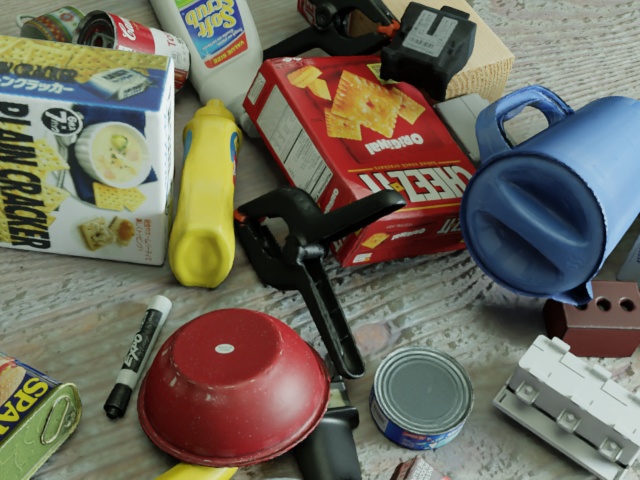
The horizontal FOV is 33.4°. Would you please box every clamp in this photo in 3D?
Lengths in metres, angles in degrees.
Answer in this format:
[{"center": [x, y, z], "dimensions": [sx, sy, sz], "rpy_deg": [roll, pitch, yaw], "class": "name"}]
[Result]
[{"center": [-0.006, 0.001, 0.933], "dimensions": [0.036, 0.165, 0.210], "rpy_deg": [1, 26, -40], "class": "clamp"}, {"center": [0.005, -0.221, 1.108], "dimensions": [0.172, 0.120, 0.039], "rpy_deg": [28, 27, 30], "class": "clamp"}]

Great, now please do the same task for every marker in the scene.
[{"center": [-0.155, 0.100, 0.910], "dimensions": [0.020, 0.020, 0.121], "rpy_deg": [16, 52, 4], "class": "marker"}]

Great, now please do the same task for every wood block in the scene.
[{"center": [0.106, -0.220, 1.146], "dimensions": [0.090, 0.090, 0.206], "rpy_deg": [-21, 58, -22], "class": "wood block"}]

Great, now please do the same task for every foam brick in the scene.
[{"center": [0.249, 0.072, 0.967], "dimensions": [0.078, 0.051, 0.053], "rpy_deg": [1, 53, -7], "class": "foam brick"}]

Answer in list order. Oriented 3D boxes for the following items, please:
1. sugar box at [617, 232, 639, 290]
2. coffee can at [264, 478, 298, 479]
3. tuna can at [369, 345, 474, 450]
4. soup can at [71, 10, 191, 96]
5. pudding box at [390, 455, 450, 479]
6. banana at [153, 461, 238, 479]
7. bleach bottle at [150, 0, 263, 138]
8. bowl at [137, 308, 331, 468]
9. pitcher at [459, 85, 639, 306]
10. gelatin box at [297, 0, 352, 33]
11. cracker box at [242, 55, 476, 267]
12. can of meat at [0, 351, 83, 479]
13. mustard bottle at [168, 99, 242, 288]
[{"center": [0.350, -0.037, 1.038], "dimensions": [0.048, 0.093, 0.176], "rpy_deg": [30, 54, 15], "class": "sugar box"}, {"center": [-0.032, 0.242, 0.741], "dimensions": [0.102, 0.140, 0.103], "rpy_deg": [4, 52, -5], "class": "coffee can"}, {"center": [0.085, 0.134, 0.907], "dimensions": [0.086, 0.034, 0.086], "rpy_deg": [4, 53, -5], "class": "tuna can"}, {"center": [-0.187, -0.183, 1.063], "dimensions": [0.102, 0.069, 0.068], "rpy_deg": [9, 40, -50], "class": "soup can"}, {"center": [0.079, 0.235, 0.809], "dimensions": [0.090, 0.039, 0.113], "rpy_deg": [38, 56, -7], "class": "pudding box"}, {"center": [-0.138, 0.196, 0.828], "dimensions": [0.197, 0.037, 0.070], "rpy_deg": [-14, 56, -18], "class": "banana"}, {"center": [-0.103, -0.210, 1.128], "dimensions": [0.102, 0.068, 0.251], "rpy_deg": [-18, 59, -17], "class": "bleach bottle"}, {"center": [-0.073, 0.106, 0.867], "dimensions": [0.162, 0.055, 0.162], "rpy_deg": [-3, 39, 2], "class": "bowl"}, {"center": [0.233, -0.062, 0.982], "dimensions": [0.145, 0.149, 0.242], "rpy_deg": [23, 33, 25], "class": "pitcher"}, {"center": [0.005, -0.268, 1.169], "dimensions": [0.030, 0.089, 0.073], "rpy_deg": [-25, 60, -20], "class": "gelatin box"}, {"center": [0.048, -0.084, 1.017], "dimensions": [0.163, 0.072, 0.214], "rpy_deg": [-8, 53, -36], "class": "cracker box"}, {"center": [-0.252, 0.141, 0.835], "dimensions": [0.084, 0.057, 0.102], "rpy_deg": [22, 49, 23], "class": "can of meat"}, {"center": [-0.103, -0.057, 0.989], "dimensions": [0.058, 0.096, 0.191], "rpy_deg": [3, 52, -4], "class": "mustard bottle"}]
